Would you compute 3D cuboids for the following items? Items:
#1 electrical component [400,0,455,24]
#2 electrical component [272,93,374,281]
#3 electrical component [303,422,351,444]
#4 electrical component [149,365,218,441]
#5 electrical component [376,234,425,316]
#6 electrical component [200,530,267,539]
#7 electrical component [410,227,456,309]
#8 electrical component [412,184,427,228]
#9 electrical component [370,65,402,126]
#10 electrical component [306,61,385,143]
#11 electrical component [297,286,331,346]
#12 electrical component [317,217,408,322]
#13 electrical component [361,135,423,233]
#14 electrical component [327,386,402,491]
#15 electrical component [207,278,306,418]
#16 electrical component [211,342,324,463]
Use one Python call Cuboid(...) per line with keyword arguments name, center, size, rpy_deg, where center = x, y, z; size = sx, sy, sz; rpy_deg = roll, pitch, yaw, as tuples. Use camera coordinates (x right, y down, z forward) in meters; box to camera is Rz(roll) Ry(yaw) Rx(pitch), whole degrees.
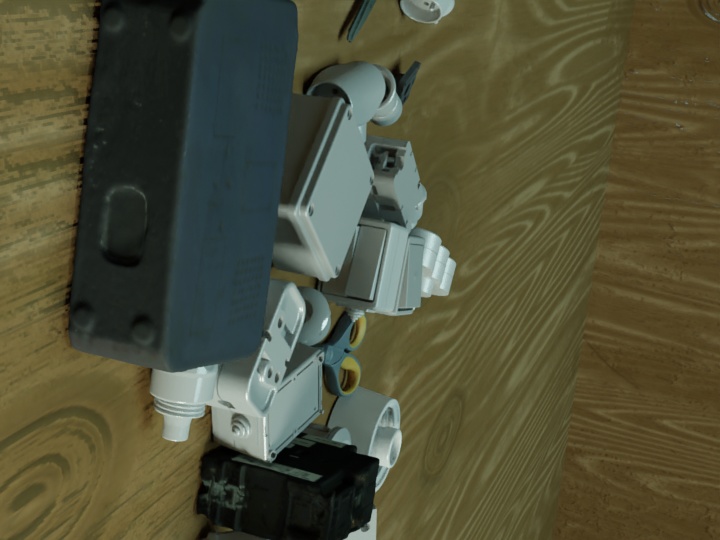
Cuboid(name="electrical component", center=(0.074, -0.279, 1.073), size=(0.079, 0.043, 0.077), rpy_deg=(68, 38, -62))
Cuboid(name="electrical component", center=(-0.039, -0.065, 0.848), size=(0.108, 0.056, 0.108), rpy_deg=(68, 37, -58))
Cuboid(name="electrical component", center=(-0.042, 0.179, 0.984), size=(0.080, 0.051, 0.080), rpy_deg=(11, 90, -71))
Cuboid(name="electrical component", center=(-0.120, 0.082, 0.719), size=(0.043, 0.043, 0.062), rpy_deg=(-11, 112, -70))
Cuboid(name="electrical component", center=(0.031, -0.004, 1.076), size=(0.062, 0.061, 0.096), rpy_deg=(1, 99, -71))
Cuboid(name="electrical component", center=(-0.088, 0.274, 0.834), size=(0.108, 0.056, 0.108), rpy_deg=(-103, -174, -52))
Cuboid(name="electrical component", center=(0.066, 0.008, 1.194), size=(0.138, 0.052, 0.073), rpy_deg=(47, 57, -67))
Cuboid(name="electrical component", center=(0.043, -0.061, 1.107), size=(0.062, 0.048, 0.048), rpy_deg=(92, 20, -45))
Cuboid(name="electrical component", center=(0.017, -0.156, 0.983), size=(0.065, 0.044, 0.044), rpy_deg=(37, 66, -74))
Cuboid(name="electrical component", center=(-0.013, -0.129, 0.908), size=(0.077, 0.043, 0.079), rpy_deg=(-46, 142, -58))
Cuboid(name="electrical component", center=(-0.046, 0.044, 0.911), size=(0.062, 0.048, 0.048), rpy_deg=(68, 37, -69))
Cuboid(name="electrical component", center=(0.000, 0.000, 0.987), size=(0.061, 0.062, 0.096), rpy_deg=(13, 88, -71))
Cuboid(name="electrical component", center=(0.020, -0.081, 1.008), size=(0.089, 0.056, 0.050), rpy_deg=(68, 37, -58))
Cuboid(name="electrical component", center=(0.008, 0.177, 1.111), size=(0.108, 0.060, 0.108), rpy_deg=(11, 90, -71))
Cuboid(name="electrical component", center=(-0.085, 0.052, 0.775), size=(0.053, 0.059, 0.095), rpy_deg=(66, 39, -59))
Cuboid(name="electrical component", center=(-0.078, 0.100, 0.832), size=(0.096, 0.061, 0.061), rpy_deg=(-38, 136, -51))
